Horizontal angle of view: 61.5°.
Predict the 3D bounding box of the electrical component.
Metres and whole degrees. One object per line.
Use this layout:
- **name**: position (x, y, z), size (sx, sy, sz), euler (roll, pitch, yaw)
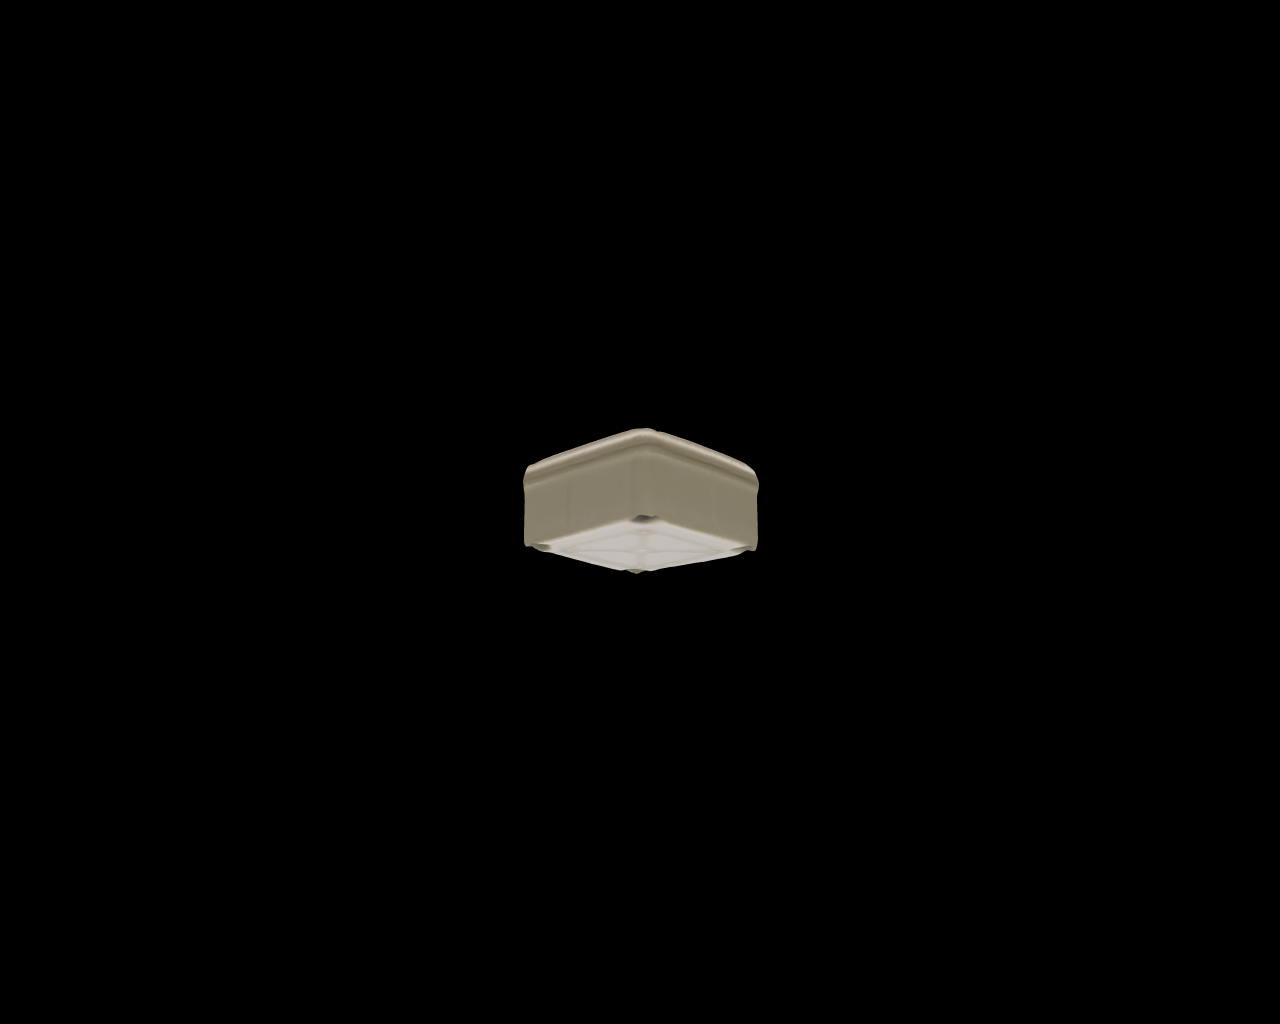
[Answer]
- **electrical component**: position (0.001, -0.003, 0.650), size (0.108, 0.056, 0.109), euler (-14, -21, 40)
